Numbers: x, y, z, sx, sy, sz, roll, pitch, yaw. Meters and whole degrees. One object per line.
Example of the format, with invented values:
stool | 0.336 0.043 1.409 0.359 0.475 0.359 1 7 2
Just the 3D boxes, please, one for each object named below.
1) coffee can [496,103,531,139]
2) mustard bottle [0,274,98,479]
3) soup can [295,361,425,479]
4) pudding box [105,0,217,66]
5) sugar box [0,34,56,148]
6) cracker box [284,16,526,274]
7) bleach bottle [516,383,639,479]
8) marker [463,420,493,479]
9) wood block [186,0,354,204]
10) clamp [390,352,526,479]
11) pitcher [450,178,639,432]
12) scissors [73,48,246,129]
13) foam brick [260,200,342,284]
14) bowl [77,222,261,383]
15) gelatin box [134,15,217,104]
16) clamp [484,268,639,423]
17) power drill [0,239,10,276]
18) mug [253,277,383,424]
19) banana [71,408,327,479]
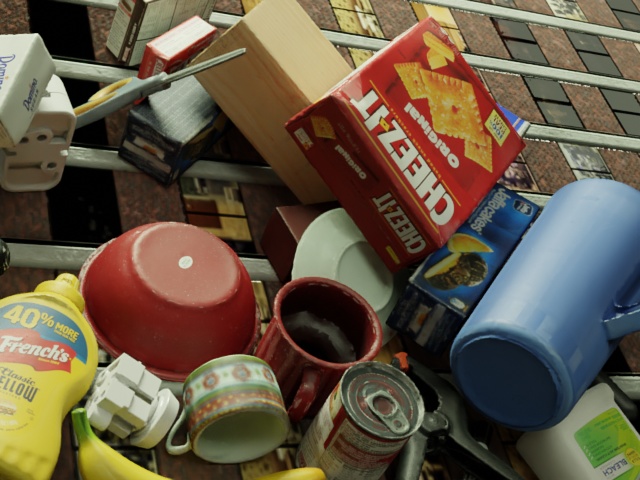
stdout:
coffee can | 0.138 -0.118 1.141 0.140 0.103 0.102 34 42 7
mustard bottle | -0.214 0.095 0.775 0.096 0.058 0.191 22 41 -7
soup can | 0.028 0.150 0.815 0.068 0.102 0.068 15 43 -15
pudding box | -0.161 -0.235 1.108 0.039 0.090 0.113 44 45 16
sugar box | -0.311 -0.120 0.861 0.176 0.048 0.093 4 54 15
cracker box | 0.087 -0.095 0.981 0.164 0.072 0.213 53 42 -7
bleach bottle | 0.276 0.244 0.885 0.102 0.068 0.251 -18 61 -37
marker | 0.127 0.197 0.884 0.020 0.020 0.121 25 41 -3
wood block | -0.016 -0.125 1.021 0.206 0.090 0.090 49 40 -12
clamp | 0.084 0.165 0.871 0.120 0.039 0.172 -8 40 -27
pitcher | 0.220 0.054 0.927 0.145 0.149 0.242 37 45 11
scissors | -0.151 -0.148 0.985 0.096 0.202 0.016 -79 145 -64
foam brick | -0.006 0.001 0.984 0.078 0.051 0.053 -7 54 -34
bowl | -0.117 0.037 0.887 0.162 0.055 0.162 15 43 -14
gelatin box | -0.147 -0.175 1.068 0.030 0.073 0.089 35 42 7
clamp | 0.223 0.074 1.042 0.210 0.036 0.164 27 42 2
power drill | -0.311 0.057 0.732 0.184 0.057 0.188 -2 37 -11
mug | -0.008 0.098 0.862 0.093 0.082 0.117 20 42 -9
banana | -0.089 0.177 0.760 0.197 0.037 0.069 19 86 -21
